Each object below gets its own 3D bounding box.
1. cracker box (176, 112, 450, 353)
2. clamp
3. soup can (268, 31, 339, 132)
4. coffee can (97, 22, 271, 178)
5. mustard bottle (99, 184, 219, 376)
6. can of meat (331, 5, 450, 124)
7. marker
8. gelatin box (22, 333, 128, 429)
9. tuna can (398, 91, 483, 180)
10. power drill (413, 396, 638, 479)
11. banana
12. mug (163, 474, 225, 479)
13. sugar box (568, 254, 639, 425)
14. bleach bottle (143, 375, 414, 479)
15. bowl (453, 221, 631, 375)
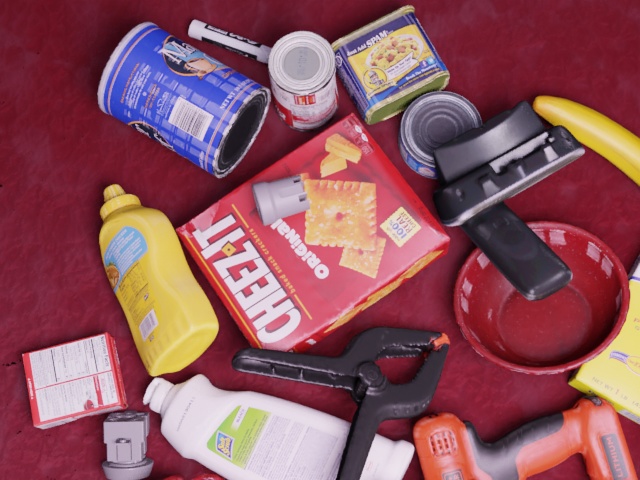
[{"bbox_3d":[-0.007,0.001,1.039,0.213,0.072,0.164,-34,76,-6],"label":"cracker box"},{"bbox_3d":[0.043,0.142,0.969,0.209,0.036,0.165,-15,61,-31],"label":"clamp"},{"bbox_3d":[-0.015,-0.157,1.065,0.068,0.102,0.068,-1,76,2],"label":"soup can"},{"bbox_3d":[-0.135,-0.140,1.065,0.140,0.103,0.102,30,78,9],"label":"coffee can"},{"bbox_3d":[-0.167,0.028,1.029,0.058,0.096,0.192,-8,61,-41],"label":"mustard bottle"},{"bbox_3d":[0.071,-0.177,1.090,0.102,0.057,0.084,-28,78,-5],"label":"can of meat"},{"bbox_3d":[-0.080,-0.203,1.123,0.121,0.020,0.020,21,77,8],"label":"marker"},{"bbox_3d":[-0.237,0.137,1.035,0.089,0.030,0.073,-14,74,-1],"label":"gelatin box"},{"bbox_3d":[0.122,-0.107,1.081,0.086,0.034,0.086,-1,75,2],"label":"tuna can"},{"bbox_3d":[0.192,0.231,0.972,0.187,0.057,0.184,-15,88,-4],"label":"power drill"},{"bbox_3d":[0.299,-0.084,1.055,0.198,0.069,0.037,44,123,19],"label":"banana"},{"bbox_3d":[-0.125,0.261,0.966,0.117,0.093,0.081,-41,72,-2],"label":"mug"},{"bbox_3d":[0.321,0.083,1.017,0.093,0.048,0.176,30,80,9],"label":"sugar box"},{"bbox_3d":[-0.046,0.186,0.998,0.251,0.068,0.102,24,74,11],"label":"bleach bottle"},{"bbox_3d":[0.210,0.063,1.007,0.162,0.055,0.162,-8,58,12],"label":"bowl"}]
